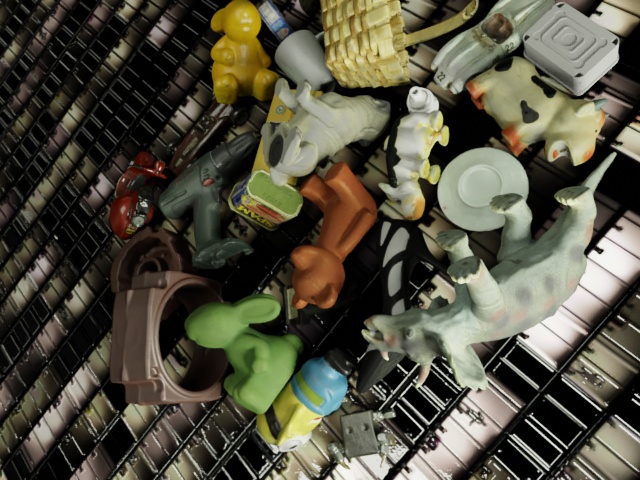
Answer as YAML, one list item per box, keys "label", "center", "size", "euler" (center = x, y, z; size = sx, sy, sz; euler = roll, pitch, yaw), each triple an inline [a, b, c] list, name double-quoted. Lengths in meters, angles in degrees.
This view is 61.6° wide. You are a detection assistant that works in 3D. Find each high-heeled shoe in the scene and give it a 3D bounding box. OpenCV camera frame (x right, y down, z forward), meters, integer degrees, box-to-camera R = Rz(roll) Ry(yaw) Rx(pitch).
- label: "high-heeled shoe"
  center: [0.085, 0.088, 0.795]
  size: [0.145, 0.086, 0.248]
  euler: [34, 88, 31]

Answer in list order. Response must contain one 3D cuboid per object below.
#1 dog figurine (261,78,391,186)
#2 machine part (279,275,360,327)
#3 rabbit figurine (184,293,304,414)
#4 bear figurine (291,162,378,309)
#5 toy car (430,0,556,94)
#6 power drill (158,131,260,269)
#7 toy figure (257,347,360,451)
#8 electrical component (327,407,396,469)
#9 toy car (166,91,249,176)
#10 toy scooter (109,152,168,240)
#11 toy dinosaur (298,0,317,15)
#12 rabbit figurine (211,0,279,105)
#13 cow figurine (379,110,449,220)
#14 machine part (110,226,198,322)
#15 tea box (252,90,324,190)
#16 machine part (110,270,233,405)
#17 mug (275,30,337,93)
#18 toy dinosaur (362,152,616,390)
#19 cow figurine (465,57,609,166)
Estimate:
- label: "dog figurine"
  center: [0.018, -0.156, 0.843]
  size: [0.121, 0.190, 0.172]
  euler: [46, 119, 52]
- label: "machine part"
  center: [-0.001, 0.093, 0.857]
  size: [0.139, 0.039, 0.084]
  euler: [-19, 61, 22]
- label: "rabbit figurine"
  center: [-0.116, 0.151, 0.806]
  size: [0.170, 0.121, 0.159]
  euler: [41, 84, -9]
- label: "bear figurine"
  center: [0.002, 0.000, 0.810]
  size: [0.196, 0.132, 0.120]
  euler: [-55, 21, -22]
- label: "toy car"
  center: [0.262, -0.306, 0.824]
  size: [0.202, 0.056, 0.073]
  euler: [-37, 64, 12]
- label: "power drill"
  center: [-0.183, -0.065, 0.961]
  size: [0.232, 0.086, 0.207]
  euler: [-26, 71, 19]
- label: "toy figure"
  center: [-0.021, 0.236, 0.805]
  size: [0.180, 0.082, 0.089]
  euler: [-54, 42, 12]
- label: "electrical component"
  center: [0.061, 0.285, 0.772]
  size: [0.102, 0.045, 0.078]
  euler: [-12, 73, 22]
- label: "toy car"
  center: [-0.223, -0.207, 1.033]
  size: [0.202, 0.053, 0.089]
  euler: [-46, 66, 7]
- label: "toy scooter"
  center: [-0.343, -0.092, 1.032]
  size: [0.135, 0.075, 0.184]
  euler: [-10, 66, 47]
- label: "toy dinosaur"
  center: [0.040, -0.579, 0.980]
  size: [0.199, 0.105, 0.471]
  euler: [-4, 84, 17]
- label: "rabbit figurine"
  center: [-0.137, -0.352, 0.961]
  size: [0.122, 0.173, 0.162]
  euler: [-6, 56, -11]
- label: "cow figurine"
  center: [0.133, -0.115, 0.829]
  size: [0.098, 0.068, 0.167]
  euler: [11, 78, 33]
- label: "machine part"
  center: [-0.309, 0.065, 1.000]
  size: [0.180, 0.056, 0.179]
  euler: [-7, 74, 25]
- label: "tea box"
  center: [-0.045, -0.168, 0.928]
  size: [0.098, 0.068, 0.169]
  euler: [10, 82, 27]
- label: "machine part"
  center: [-0.225, 0.155, 0.852]
  size: [0.087, 0.201, 0.201]
  euler: [-9, 73, 27]
- label: "mug"
  center: [-0.008, -0.308, 0.947]
  size: [0.109, 0.080, 0.107]
  euler: [-33, 76, 3]
- label: "toy dinosaur"
  center: [0.254, 0.051, 0.688]
  size: [0.405, 0.192, 0.131]
  euler: [-26, 28, -12]
- label: "cow figurine"
  center: [0.311, -0.182, 0.757]
  size: [0.127, 0.085, 0.195]
  euler: [-39, 63, 18]
